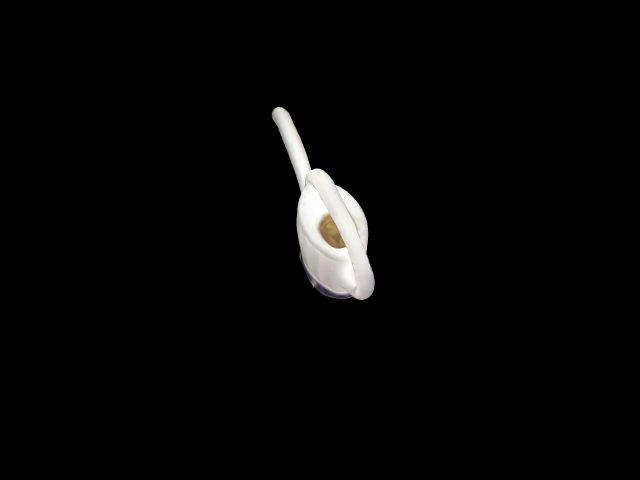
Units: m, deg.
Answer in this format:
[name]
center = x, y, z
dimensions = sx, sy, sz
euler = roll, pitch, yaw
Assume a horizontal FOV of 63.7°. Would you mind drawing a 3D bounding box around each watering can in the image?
[watering can]
center = 0.003, -0.043, 0.850
dimensions = 0.104, 0.354, 0.219
euler = -20, -30, -12
